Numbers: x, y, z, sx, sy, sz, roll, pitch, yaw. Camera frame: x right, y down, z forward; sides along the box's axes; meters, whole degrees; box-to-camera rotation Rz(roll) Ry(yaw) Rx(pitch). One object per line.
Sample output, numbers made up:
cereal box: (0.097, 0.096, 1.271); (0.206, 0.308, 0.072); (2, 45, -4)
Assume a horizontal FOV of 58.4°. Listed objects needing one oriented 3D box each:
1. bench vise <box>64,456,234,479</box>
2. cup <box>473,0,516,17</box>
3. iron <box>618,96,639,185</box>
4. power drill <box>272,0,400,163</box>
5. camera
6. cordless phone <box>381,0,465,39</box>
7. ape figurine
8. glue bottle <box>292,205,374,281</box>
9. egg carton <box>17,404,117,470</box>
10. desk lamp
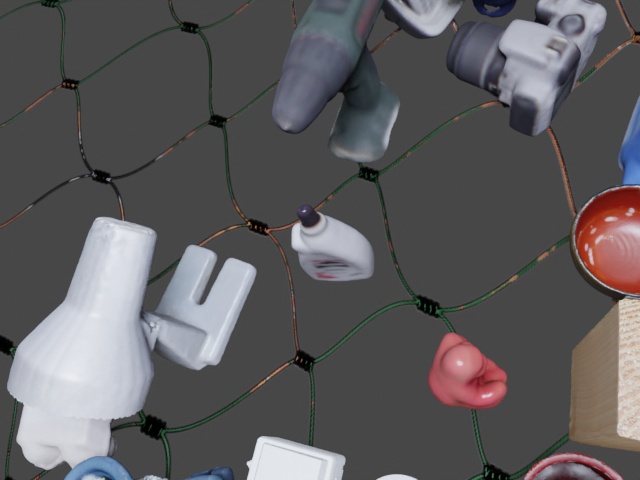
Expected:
bench vise: (-0.182, 0.240, 0.513); (0.207, 0.220, 0.121); (-31, 65, 3)
cup: (0.198, -0.305, 0.681); (0.118, 0.095, 0.091); (-35, 65, 1)
iron: (0.383, -0.161, 0.552); (0.118, 0.142, 0.258); (18, 76, 21)
power drill: (0.028, -0.172, 0.615); (0.075, 0.209, 0.230); (12, 74, 19)
camera: (0.221, -0.213, 0.637); (0.136, 0.101, 0.143); (30, 80, 23)
cordless phone: (0.123, -0.345, 0.666); (0.094, 0.185, 0.148); (26, 79, 22)
ape figurine: (0.136, 0.122, 0.541); (0.076, 0.092, 0.077); (-21, 66, 7)
glue bottle: (0.005, 0.002, 0.576); (0.078, 0.173, 0.037); (-6, 69, 13)
egg carton: (-0.271, 0.179, 0.643); (0.107, 0.069, 0.150); (-2, 70, 14)
desk lamp: (-0.181, 0.076, 0.577); (0.117, 0.214, 0.203); (17, 75, 20)
